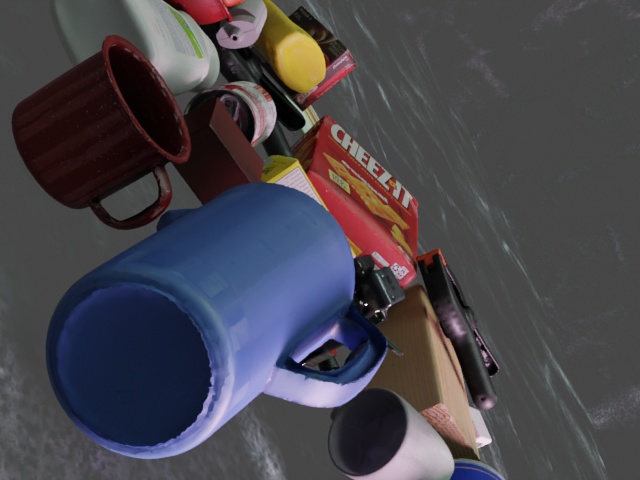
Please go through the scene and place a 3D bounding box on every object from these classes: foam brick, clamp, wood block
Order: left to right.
[{"bbox_3d":[-0.092,-0.072,0.924,0.078,0.051,0.053,56,22,-27],"label":"foam brick"},{"bbox_3d":[-0.080,-0.184,1.200,0.210,0.036,0.164,57,15,-10],"label":"clamp"},{"bbox_3d":[0.093,0.148,1.092,0.090,0.091,0.206,56,15,-26],"label":"wood block"},{"bbox_3d":[0.147,0.095,1.118,0.171,0.039,0.120,60,10,-14],"label":"clamp"}]

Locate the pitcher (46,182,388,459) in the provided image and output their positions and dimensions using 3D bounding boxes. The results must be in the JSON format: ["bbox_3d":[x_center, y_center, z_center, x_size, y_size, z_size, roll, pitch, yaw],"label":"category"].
[{"bbox_3d":[-0.058,0.049,0.662,0.242,0.149,0.145,-37,112,-72],"label":"pitcher"}]

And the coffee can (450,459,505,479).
[{"bbox_3d":[0.128,0.278,0.954,0.102,0.103,0.140,57,16,-20],"label":"coffee can"}]

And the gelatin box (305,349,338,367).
[{"bbox_3d":[-0.022,0.071,0.954,0.089,0.030,0.073,30,35,-64],"label":"gelatin box"}]

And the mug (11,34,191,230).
[{"bbox_3d":[-0.137,-0.061,0.688,0.117,0.081,0.093,63,15,5],"label":"mug"}]

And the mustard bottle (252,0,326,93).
[{"bbox_3d":[-0.071,-0.258,1.266,0.192,0.058,0.096,50,1,34],"label":"mustard bottle"}]

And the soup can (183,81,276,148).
[{"bbox_3d":[-0.082,-0.113,1.002,0.068,0.068,0.102,61,14,-6],"label":"soup can"}]

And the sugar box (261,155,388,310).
[{"bbox_3d":[-0.007,0.001,1.046,0.176,0.048,0.093,60,-12,-16],"label":"sugar box"}]

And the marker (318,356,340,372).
[{"bbox_3d":[-0.009,0.075,1.014,0.020,0.020,0.121,31,34,-64],"label":"marker"}]

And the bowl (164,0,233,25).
[{"bbox_3d":[-0.150,-0.261,1.014,0.162,0.055,0.162,56,0,0],"label":"bowl"}]

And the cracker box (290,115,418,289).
[{"bbox_3d":[0.035,-0.038,1.196,0.164,0.072,0.213,43,20,-12],"label":"cracker box"}]

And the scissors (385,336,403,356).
[{"bbox_3d":[-0.010,0.034,0.939,0.096,0.016,0.202,32,6,-41],"label":"scissors"}]

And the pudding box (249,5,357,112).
[{"bbox_3d":[-0.022,-0.223,1.309,0.114,0.090,0.039,50,-1,38],"label":"pudding box"}]

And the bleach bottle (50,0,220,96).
[{"bbox_3d":[-0.137,-0.161,0.914,0.102,0.068,0.250,63,12,4],"label":"bleach bottle"}]

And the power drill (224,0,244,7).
[{"bbox_3d":[-0.138,-0.336,1.134,0.184,0.057,0.188,52,-1,-38],"label":"power drill"}]
